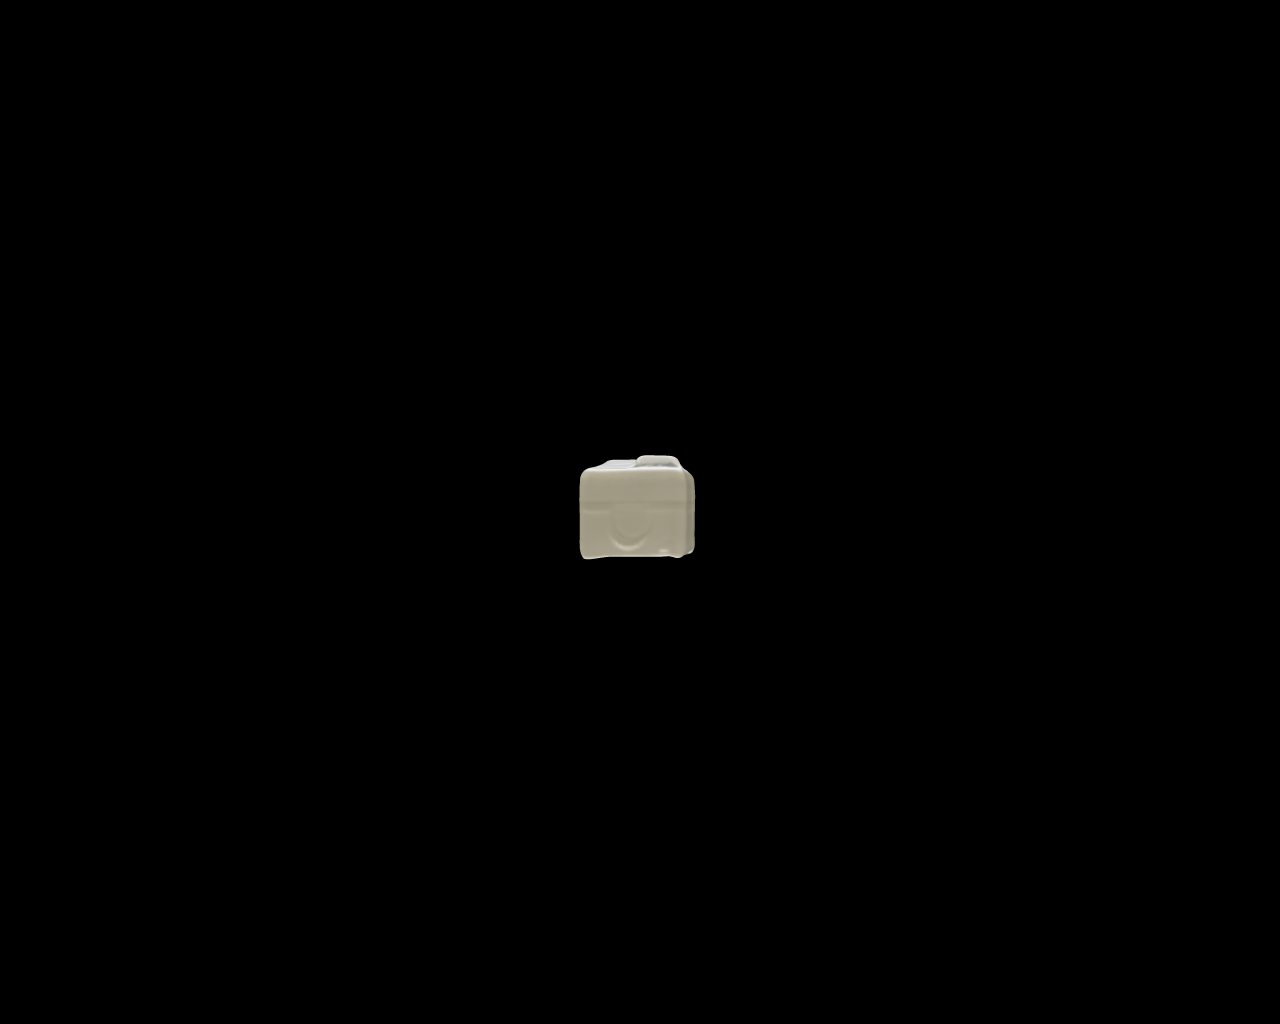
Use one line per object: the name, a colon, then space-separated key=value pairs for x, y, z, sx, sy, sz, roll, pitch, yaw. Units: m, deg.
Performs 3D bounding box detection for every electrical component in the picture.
electrical component: x=0.001 y=-0.003 z=0.650 sx=0.062 sy=0.061 sz=0.096 roll=0 pitch=0 yaw=8
